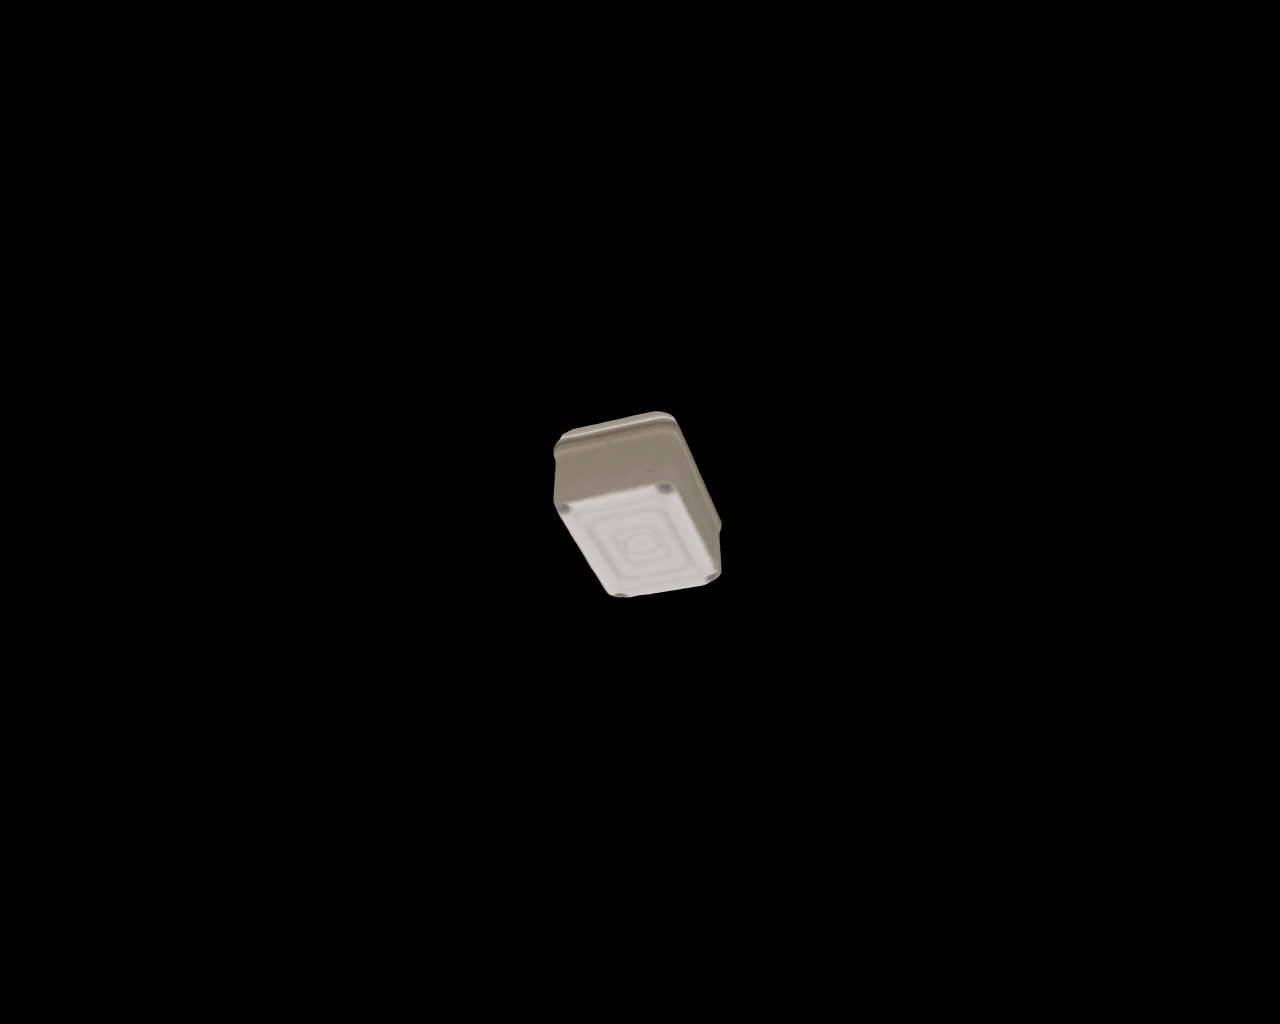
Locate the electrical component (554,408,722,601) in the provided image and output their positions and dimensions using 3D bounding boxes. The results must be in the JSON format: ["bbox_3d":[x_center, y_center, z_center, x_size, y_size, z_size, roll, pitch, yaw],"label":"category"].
[{"bbox_3d":[0.001,-0.003,0.650,0.078,0.057,0.113,-11,-39,14],"label":"electrical component"}]
